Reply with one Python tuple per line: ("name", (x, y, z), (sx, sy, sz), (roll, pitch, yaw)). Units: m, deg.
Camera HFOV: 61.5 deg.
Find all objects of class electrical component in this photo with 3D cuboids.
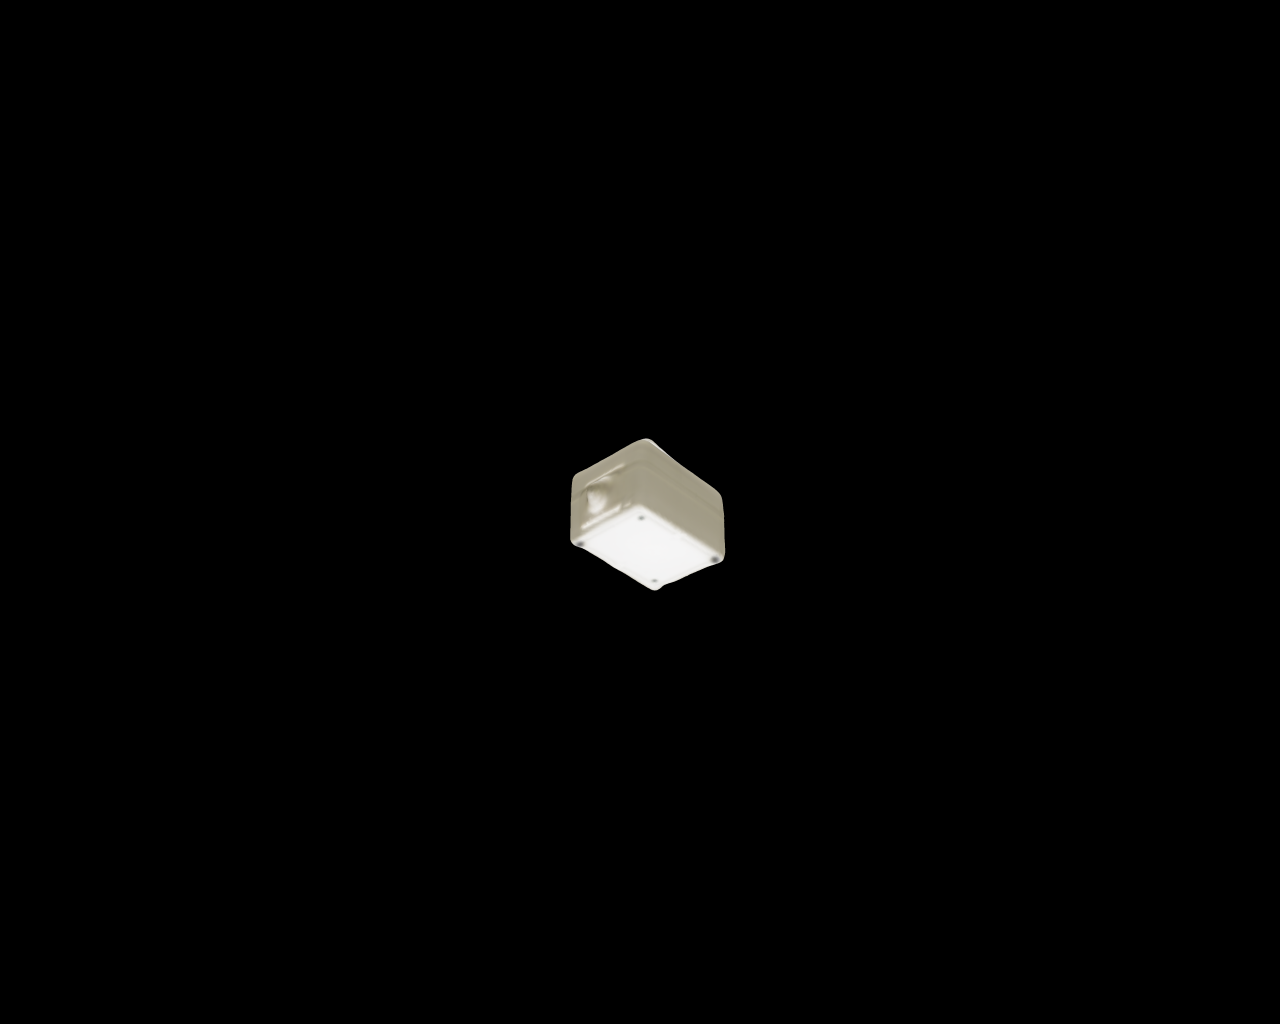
("electrical component", (0.001, -0.003, 0.650), (0.061, 0.061, 0.096), (-27, -44, 33))
